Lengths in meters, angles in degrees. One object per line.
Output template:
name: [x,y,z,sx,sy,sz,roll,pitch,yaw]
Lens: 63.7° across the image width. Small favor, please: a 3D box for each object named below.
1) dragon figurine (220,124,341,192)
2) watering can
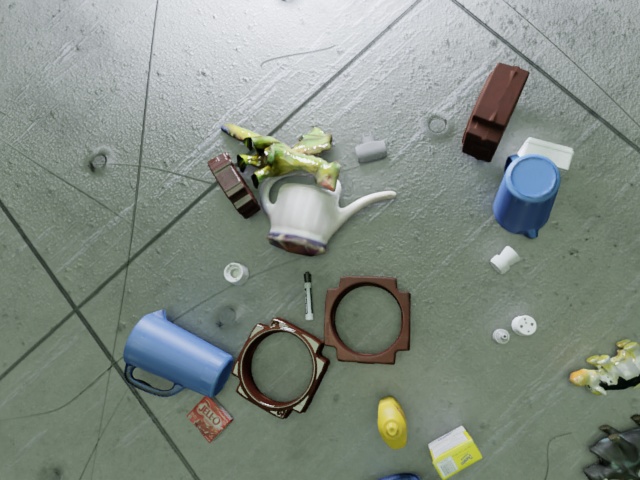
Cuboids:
dragon figurine: [-0.085,-0.241,1.340,0.244,0.119,0.418,-16,43,-24]
watering can: [0.004,-0.065,1.292,0.348,0.103,0.226,12,78,12]
